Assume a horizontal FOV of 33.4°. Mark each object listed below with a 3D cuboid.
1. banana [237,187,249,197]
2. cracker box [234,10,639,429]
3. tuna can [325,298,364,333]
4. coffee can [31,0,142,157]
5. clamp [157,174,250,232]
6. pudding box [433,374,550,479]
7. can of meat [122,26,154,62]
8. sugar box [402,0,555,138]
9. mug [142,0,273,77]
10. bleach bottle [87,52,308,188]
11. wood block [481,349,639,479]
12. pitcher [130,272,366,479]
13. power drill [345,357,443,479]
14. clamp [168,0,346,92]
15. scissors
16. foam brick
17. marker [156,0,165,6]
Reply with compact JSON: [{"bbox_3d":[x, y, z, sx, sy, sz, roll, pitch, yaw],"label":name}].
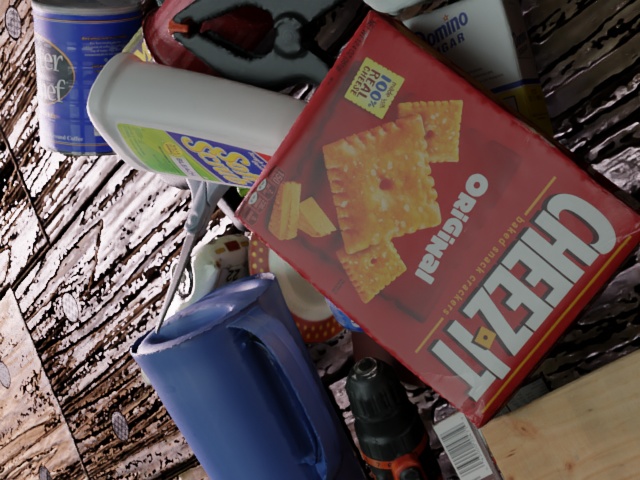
[{"bbox_3d":[0.008,-0.011,0.815,0.198,0.069,0.037,41,162,52],"label":"banana"},{"bbox_3d":[0.073,-0.015,0.669,0.214,0.072,0.164,41,107,15],"label":"cracker box"},{"bbox_3d":[0.044,0.031,0.802,0.086,0.086,0.033,9,134,47],"label":"tuna can"},{"bbox_3d":[-0.222,-0.162,1.030,0.103,0.102,0.140,22,119,43],"label":"coffee can"},{"bbox_3d":[-0.107,-0.071,0.978,0.172,0.039,0.120,6,97,47],"label":"clamp"},{"bbox_3d":[0.142,0.158,0.733,0.039,0.089,0.113,-39,72,46],"label":"pudding box"},{"bbox_3d":[-0.139,-0.129,0.941,0.102,0.057,0.084,-40,66,37],"label":"can of meat"},{"bbox_3d":[0.107,-0.070,0.717,0.093,0.048,0.176,-13,90,30],"label":"sugar box"},{"bbox_3d":[-0.087,-0.192,0.890,0.082,0.093,0.117,-42,36,41],"label":"mug"},{"bbox_3d":[-0.047,-0.078,0.797,0.251,0.068,0.102,12,154,28],"label":"bleach bottle"},{"bbox_3d":[0.208,0.107,0.640,0.206,0.090,0.090,-40,72,47],"label":"wood block"},{"bbox_3d":[-0.040,0.158,0.878,0.145,0.149,0.243,-25,101,13],"label":"pitcher"},{"bbox_3d":[0.078,0.194,0.756,0.188,0.057,0.184,-116,2,-56],"label":"power drill"},{"bbox_3d":[-0.012,-0.163,0.790,0.210,0.036,0.165,14,111,16],"label":"clamp"},{"bbox_3d":[-0.108,-0.024,0.890,0.096,0.016,0.201,20,80,53],"label":"scissors"},{"bbox_3d":[0.068,0.075,0.818,0.078,0.051,0.053,10,111,47],"label":"foam brick"},{"bbox_3d":[-0.129,-0.189,0.979,0.020,0.020,0.121,-28,81,49],"label":"marker"}]
